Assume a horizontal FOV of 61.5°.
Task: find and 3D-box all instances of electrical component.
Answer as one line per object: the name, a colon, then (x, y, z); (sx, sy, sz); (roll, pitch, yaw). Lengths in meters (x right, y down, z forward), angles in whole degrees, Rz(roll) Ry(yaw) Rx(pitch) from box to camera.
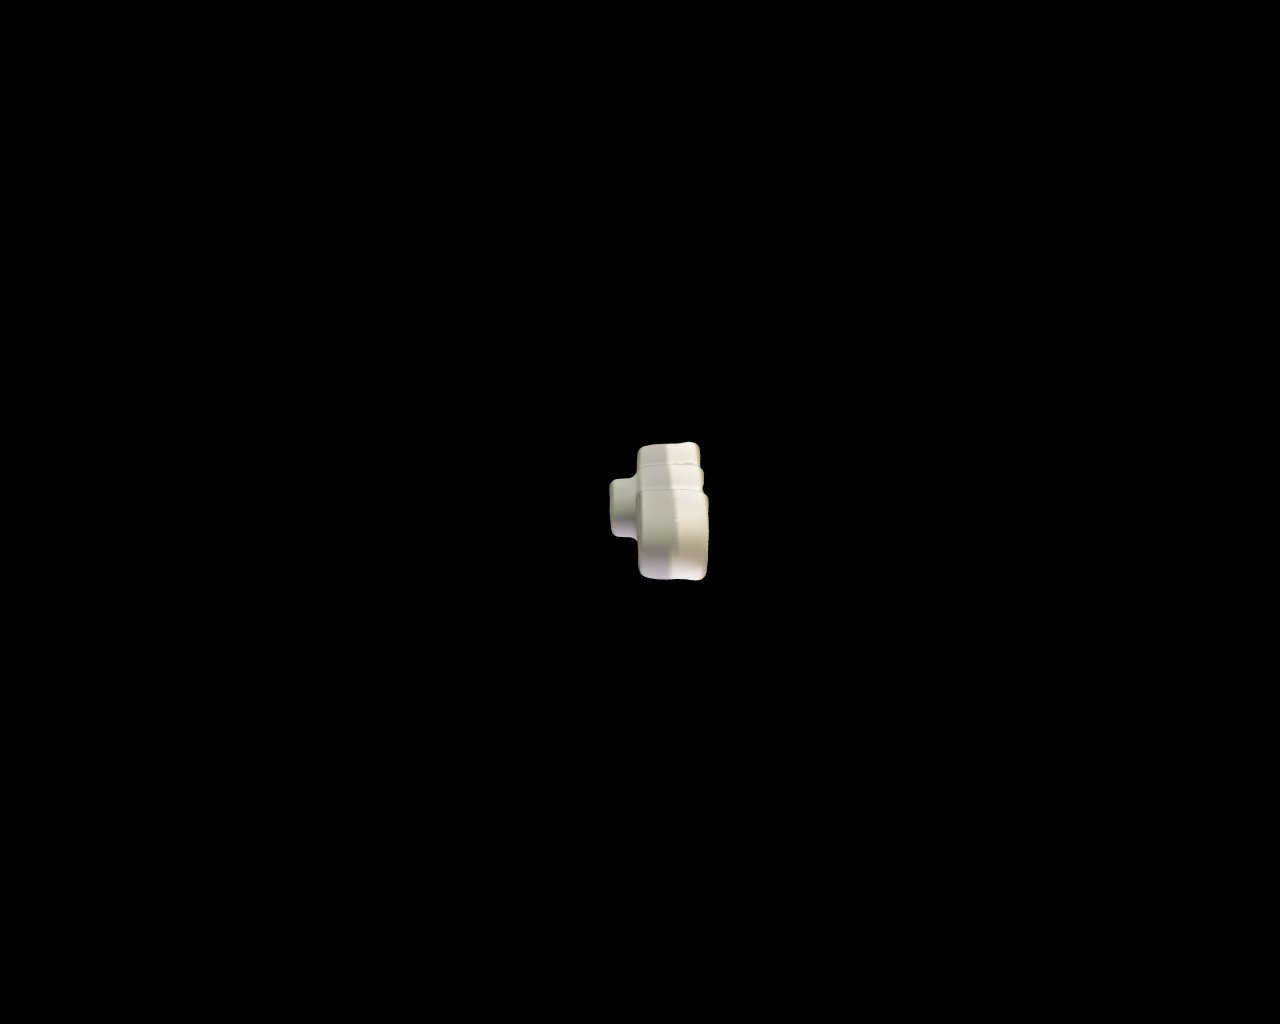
electrical component: (0.001, -0.003, 0.650); (0.074, 0.052, 0.138); (0, 21, 0)
